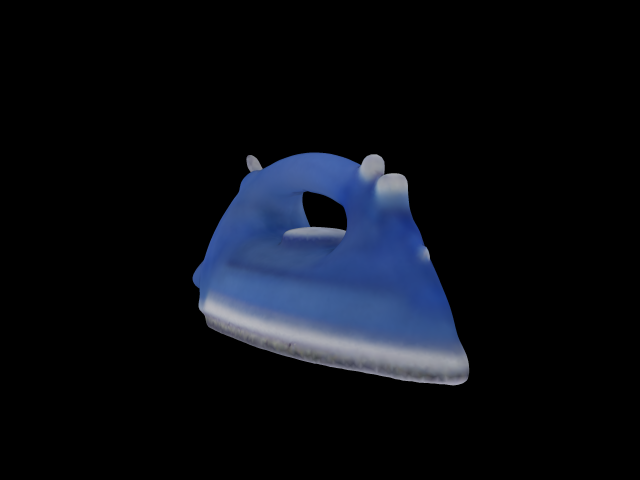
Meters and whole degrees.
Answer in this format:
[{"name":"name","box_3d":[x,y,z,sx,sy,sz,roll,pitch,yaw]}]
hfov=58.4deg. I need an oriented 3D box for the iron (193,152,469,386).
[{"name":"iron","box_3d":[0.004,0.001,0.400,0.119,0.141,0.257,-2,3,-35]}]
